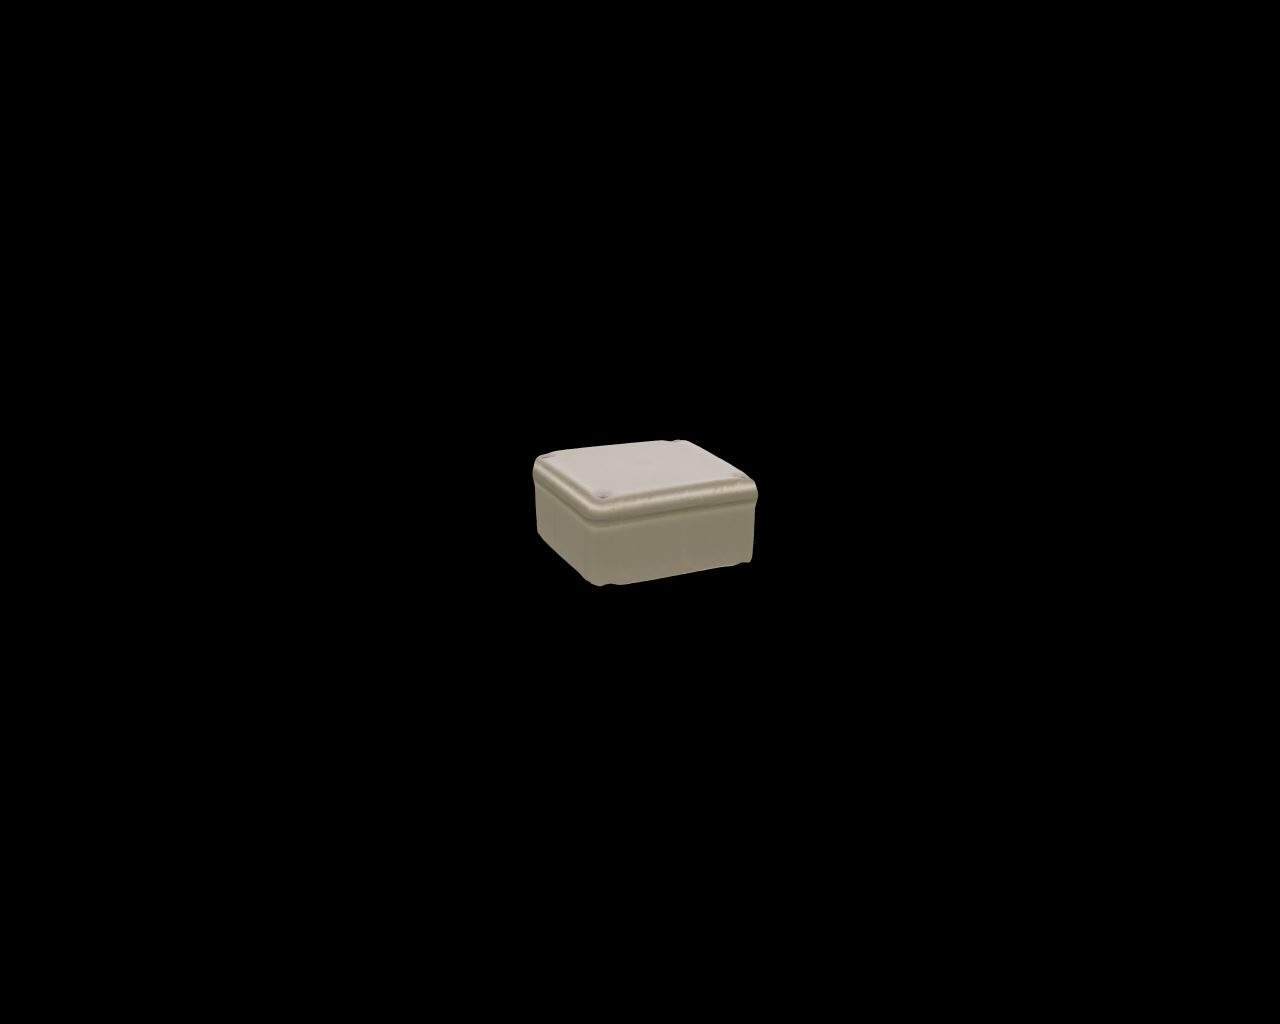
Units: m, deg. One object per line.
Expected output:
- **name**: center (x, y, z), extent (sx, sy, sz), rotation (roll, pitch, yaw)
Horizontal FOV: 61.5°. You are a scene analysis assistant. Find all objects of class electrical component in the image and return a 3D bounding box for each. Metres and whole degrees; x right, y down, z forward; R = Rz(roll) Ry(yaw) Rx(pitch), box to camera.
- **electrical component**: center (0.001, -0.003, 0.650), extent (0.109, 0.056, 0.109), rotation (-8, 20, -22)
